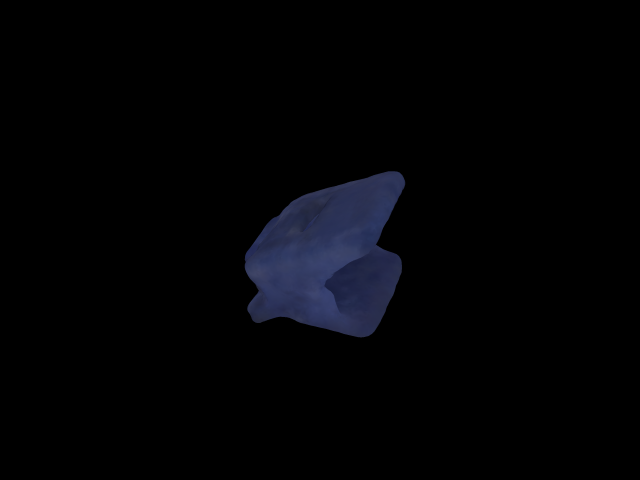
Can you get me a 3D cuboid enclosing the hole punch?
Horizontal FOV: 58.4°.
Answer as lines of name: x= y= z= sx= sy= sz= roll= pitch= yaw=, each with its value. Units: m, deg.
hole punch: x=0.004 y=0.001 z=0.400 sx=0.101 sy=0.091 sz=0.109 roll=11 pitch=36 yaw=16
